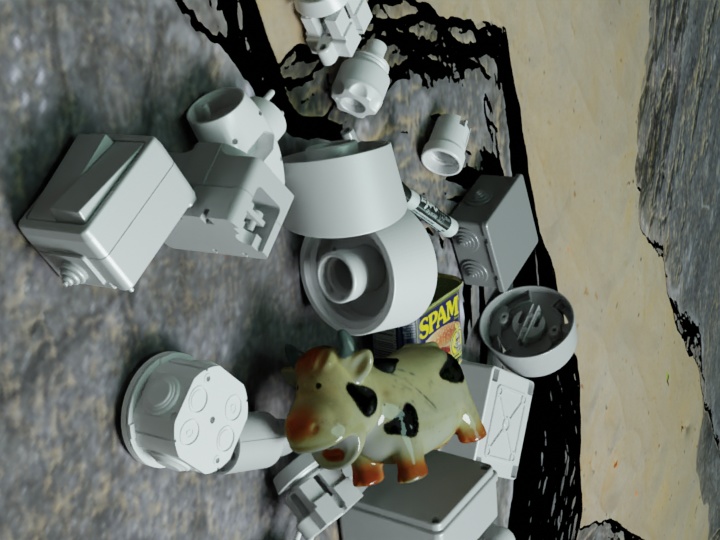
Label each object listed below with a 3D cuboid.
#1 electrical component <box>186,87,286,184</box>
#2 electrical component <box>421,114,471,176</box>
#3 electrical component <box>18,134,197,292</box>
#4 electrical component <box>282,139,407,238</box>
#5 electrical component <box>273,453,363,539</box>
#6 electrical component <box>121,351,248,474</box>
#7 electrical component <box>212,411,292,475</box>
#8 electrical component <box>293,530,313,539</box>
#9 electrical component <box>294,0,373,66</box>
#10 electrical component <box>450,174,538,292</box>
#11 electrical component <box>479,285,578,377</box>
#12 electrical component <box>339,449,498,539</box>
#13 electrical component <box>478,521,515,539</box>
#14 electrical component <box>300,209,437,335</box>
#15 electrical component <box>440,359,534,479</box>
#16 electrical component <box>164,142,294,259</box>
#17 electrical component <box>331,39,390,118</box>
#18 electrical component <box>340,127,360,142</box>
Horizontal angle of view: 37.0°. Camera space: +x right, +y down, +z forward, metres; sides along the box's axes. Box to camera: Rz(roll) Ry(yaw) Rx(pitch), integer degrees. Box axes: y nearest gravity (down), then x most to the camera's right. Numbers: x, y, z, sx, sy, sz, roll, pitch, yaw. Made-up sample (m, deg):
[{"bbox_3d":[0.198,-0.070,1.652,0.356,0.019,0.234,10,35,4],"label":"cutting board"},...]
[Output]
[{"bbox_3d":[-0.079,-0.097,0.768,0.079,0.043,0.077,-56,138,-35],"label":"electrical component"},{"bbox_3d":[0.082,-0.118,1.008,0.040,0.040,0.046,54,46,-46],"label":"electrical component"},{"bbox_3d":[-0.156,-0.034,0.647,0.096,0.062,0.061,-61,140,-30],"label":"electrical component"},{"bbox_3d":[-0.016,-0.064,0.818,0.099,0.099,0.064,-26,110,-52],"label":"electrical component"},{"bbox_3d":[-0.036,0.176,0.858,0.066,0.055,0.048,-30,164,-42],"label":"electrical component"},{"bbox_3d":[-0.120,0.098,0.736,0.080,0.051,0.080,-15,108,-54],"label":"electrical component"},{"bbox_3d":[-0.080,0.128,0.806,0.081,0.043,0.043,6,91,-56],"label":"electrical component"},{"bbox_3d":[-0.054,0.241,0.862,0.066,0.047,0.076,43,61,-51],"label":"electrical component"},{"bbox_3d":[-0.022,-0.202,0.832,0.066,0.048,0.055,-66,150,-24],"label":"electrical component"},{"bbox_3d":[0.134,-0.039,1.090,0.099,0.048,0.099,-52,135,-38],"label":"electrical component"},{"bbox_3d":[0.180,0.063,1.135,0.099,0.099,0.064,-67,149,-23],"label":"electrical component"},{"bbox_3d":[0.053,0.211,0.961,0.109,0.109,0.056,-33,125,-49],"label":"electrical component"},{"bbox_3d":[0.104,0.277,1.060,0.059,0.095,0.053,-33,122,-49],"label":"electrical component"},{"bbox_3d":[0.000,0.000,0.850,0.060,0.108,0.108,-18,111,-47],"label":"electrical component"},{"bbox_3d":[0.126,0.154,1.106,0.109,0.056,0.108,25,75,-55],"label":"electrical component"},{"bbox_3d":[-0.096,-0.047,0.710,0.050,0.089,0.055,48,57,-48],"label":"electrical component"},{"bbox_3d":[0.004,-0.160,0.880,0.043,0.043,0.062,47,57,-49],"label":"electrical component"},{"bbox_3d":[0.000,-0.091,0.894,0.035,0.035,0.061,-54,134,-36],"label":"electrical component"}]
